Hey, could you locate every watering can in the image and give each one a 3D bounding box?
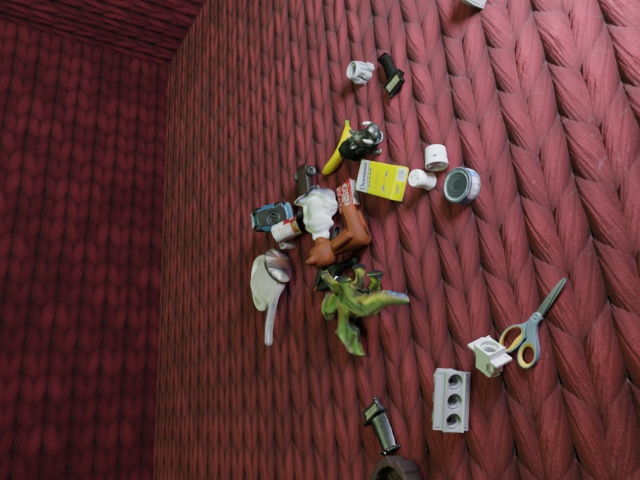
[{"bbox_3d":[-0.175,0.179,1.831,0.220,0.104,0.356,-55,39,34],"label":"watering can"}]

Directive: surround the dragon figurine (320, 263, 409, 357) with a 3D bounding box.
[{"bbox_3d":[0.108,0.205,1.422,0.413,0.123,0.240,23,120,59],"label":"dragon figurine"}]

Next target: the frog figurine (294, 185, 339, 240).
[{"bbox_3d":[0.005,-0.082,1.627,0.136,0.123,0.160,-31,81,23],"label":"frog figurine"}]
